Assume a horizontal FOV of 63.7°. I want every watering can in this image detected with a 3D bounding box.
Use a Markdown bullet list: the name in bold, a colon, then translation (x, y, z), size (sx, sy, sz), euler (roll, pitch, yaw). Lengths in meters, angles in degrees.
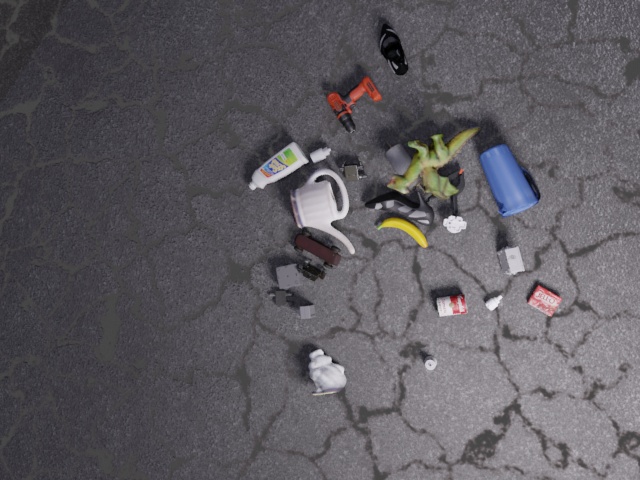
- **watering can**: translation (0.006, -0.099, 1.958), size (0.224, 0.103, 0.350), euler (-14, 80, 12)

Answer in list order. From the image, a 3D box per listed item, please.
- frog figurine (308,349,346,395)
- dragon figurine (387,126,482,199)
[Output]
- **frog figurine**: translation (0.025, 0.479, 1.886), size (0.137, 0.121, 0.161), euler (-2, 73, -20)
- **dragon figurine**: translation (0.431, -0.267, 1.861), size (0.411, 0.122, 0.243), euler (-14, 91, -11)
